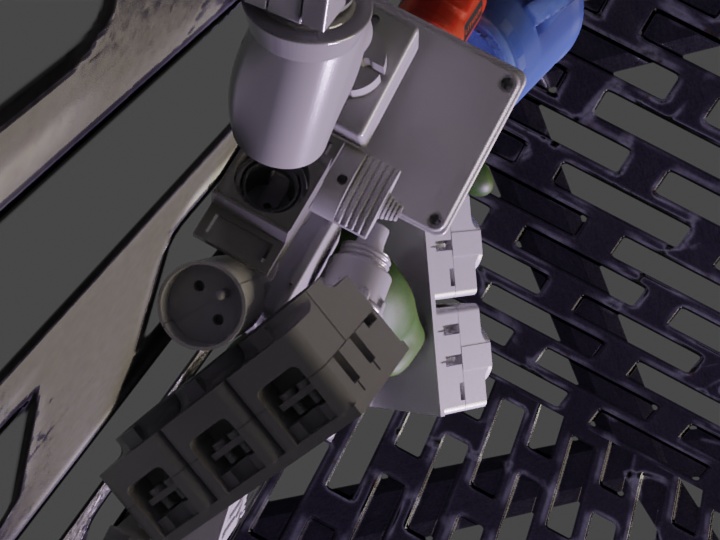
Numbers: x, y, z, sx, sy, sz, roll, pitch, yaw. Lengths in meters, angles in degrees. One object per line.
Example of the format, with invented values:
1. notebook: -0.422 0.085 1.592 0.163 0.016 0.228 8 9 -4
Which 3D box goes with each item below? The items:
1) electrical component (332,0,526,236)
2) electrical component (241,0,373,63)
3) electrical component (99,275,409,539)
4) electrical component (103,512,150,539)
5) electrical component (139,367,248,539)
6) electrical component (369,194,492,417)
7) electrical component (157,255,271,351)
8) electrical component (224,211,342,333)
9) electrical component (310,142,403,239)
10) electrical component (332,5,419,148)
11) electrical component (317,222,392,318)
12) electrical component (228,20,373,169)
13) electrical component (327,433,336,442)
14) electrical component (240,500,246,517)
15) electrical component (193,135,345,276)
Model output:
1. electrical component: 0.027 -0.093 0.647 0.108 0.109 0.056 -63 180 14
2. electrical component: -0.017 -0.108 0.381 0.055 0.048 0.066 102 14 -50
3. electrical component: -0.059 0.073 0.577 0.150 0.061 0.089 -37 -177 25
4. electrical component: -0.150 0.205 0.751 0.042 0.064 0.081 -61 177 5
5. electrical component: -0.106 0.132 0.755 0.078 0.057 0.113 -48 157 -77
6. electrical component: 0.055 0.028 0.949 0.105 0.060 0.186 -2 -86 56
7. electrical component: -0.072 0.014 0.552 0.043 0.043 0.081 -62 177 6
8. electrical component: -0.051 -0.006 0.660 0.099 0.048 0.099 -61 177 -17
9. electrical component: -0.014 -0.050 0.600 0.043 0.081 0.043 -62 177 -5
10. electrical component: -0.004 -0.108 0.560 0.065 0.047 0.077 -62 177 -1
11. electrical component: 0.000 0.000 0.675 0.048 0.048 0.062 108 3 -73
12. electrical component: -0.019 -0.095 0.460 0.079 0.043 0.077 -60 176 -36
13. electrical component: -0.028 0.052 1.022 0.186 0.105 0.060 -61 177 -19
14. electrical component: -0.143 0.220 0.982 0.078 0.063 0.121 -61 177 -20
15. electrical component: -0.046 -0.037 0.546 0.081 0.042 0.063 -60 178 -19
